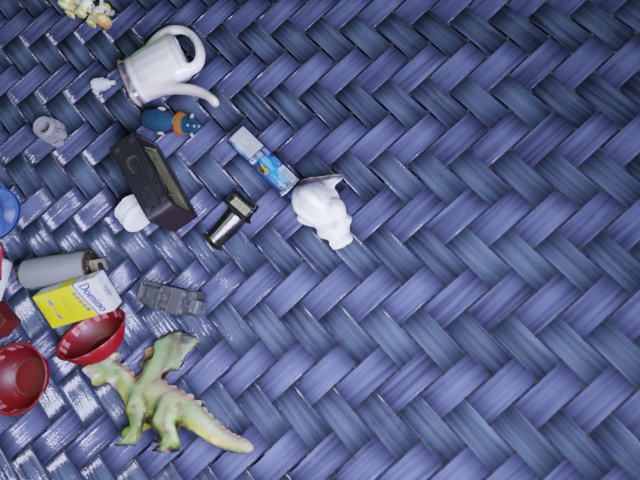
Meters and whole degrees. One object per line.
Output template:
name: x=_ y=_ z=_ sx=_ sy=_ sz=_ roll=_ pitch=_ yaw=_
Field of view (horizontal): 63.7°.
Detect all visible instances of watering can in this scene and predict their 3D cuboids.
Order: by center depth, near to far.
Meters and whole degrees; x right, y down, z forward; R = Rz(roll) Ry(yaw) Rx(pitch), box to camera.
watering can: x=-0.375 y=-0.401 z=1.259 sx=0.224 sy=0.102 sz=0.355 roll=-28 pitch=57 yaw=3

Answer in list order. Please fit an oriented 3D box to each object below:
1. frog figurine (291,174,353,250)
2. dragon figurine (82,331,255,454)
frog figurine: x=0.003 y=-0.056 z=1.116 sx=0.136 sy=0.123 sz=0.160 roll=-11 pitch=84 yaw=43
dragon figurine: x=-0.322 y=0.316 z=1.103 sx=0.410 sy=0.120 sz=0.247 roll=0 pitch=70 yaw=10
